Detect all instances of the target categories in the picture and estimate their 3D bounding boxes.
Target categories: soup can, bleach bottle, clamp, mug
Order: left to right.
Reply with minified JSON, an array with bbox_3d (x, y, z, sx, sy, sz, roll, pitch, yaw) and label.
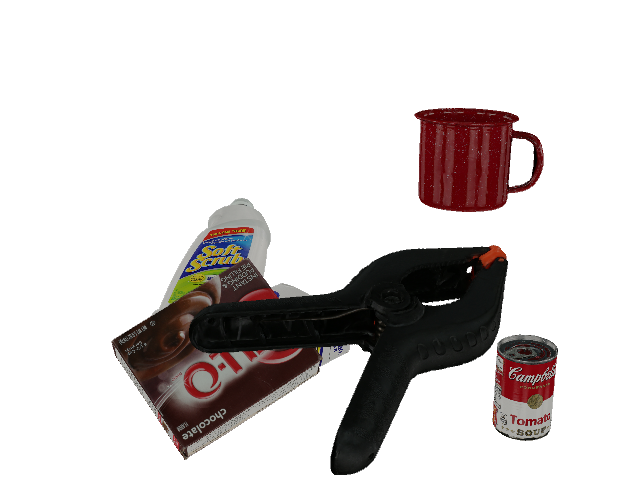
[{"bbox_3d":[-0.113,0.032,1.176,0.102,0.068,0.250,0,34,6],"label":"bleach bottle"},{"bbox_3d":[0.035,0.049,0.520,0.171,0.039,0.120,-19,46,-25],"label":"clamp"},{"bbox_3d":[0.142,-0.073,0.965,0.117,0.081,0.093,4,15,13],"label":"mug"},{"bbox_3d":[0.233,0.168,1.219,0.068,0.102,0.068,0,21,0],"label":"soup can"}]

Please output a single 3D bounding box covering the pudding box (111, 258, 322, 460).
[{"bbox_3d":[-0.069,0.079,0.719,0.113,0.090,0.039,-33,-20,-15],"label":"pudding box"}]

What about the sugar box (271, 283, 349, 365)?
[{"bbox_3d":[-0.063,0.095,0.959,0.093,0.048,0.175,25,35,35],"label":"sugar box"}]
